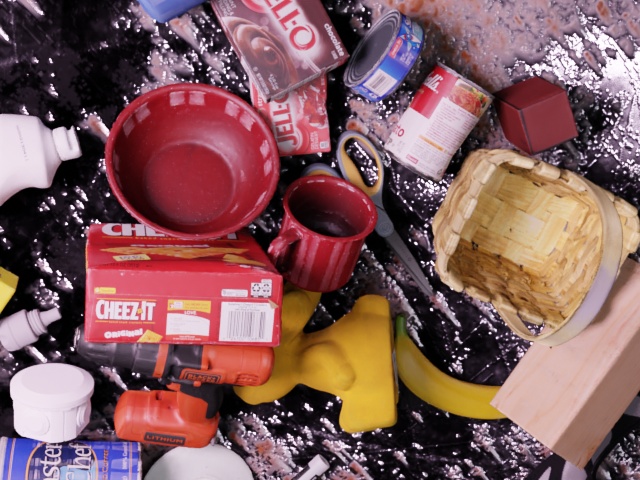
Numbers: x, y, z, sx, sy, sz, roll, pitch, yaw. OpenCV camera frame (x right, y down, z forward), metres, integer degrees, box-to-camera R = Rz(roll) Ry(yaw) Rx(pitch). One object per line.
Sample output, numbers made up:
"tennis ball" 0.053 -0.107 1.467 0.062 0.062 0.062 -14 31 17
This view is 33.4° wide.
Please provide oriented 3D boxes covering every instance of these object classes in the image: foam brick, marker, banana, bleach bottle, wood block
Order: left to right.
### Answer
"bleach bottle" -0.342 -0.049 0.980 0.250 0.068 0.102 -17 89 -7
"marker" -0.039 0.282 1.173 0.121 0.020 0.020 -43 110 5
"banana" 0.149 0.156 1.159 0.197 0.037 0.070 31 99 -18
"foam brick" 0.213 -0.124 1.060 0.051 0.078 0.053 -24 113 -3
"wood block" 0.285 0.123 1.117 0.206 0.090 0.090 -54 138 0

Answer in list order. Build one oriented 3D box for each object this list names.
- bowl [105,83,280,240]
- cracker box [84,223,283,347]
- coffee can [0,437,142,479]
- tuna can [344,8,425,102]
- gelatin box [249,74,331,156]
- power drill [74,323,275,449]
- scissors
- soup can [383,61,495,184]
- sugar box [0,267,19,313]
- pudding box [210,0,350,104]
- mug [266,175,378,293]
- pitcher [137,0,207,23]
"bowl" -0.121 -0.065 1.003 0.162 0.055 0.162 4 67 -10
"cracker box" -0.130 0.035 0.972 0.164 0.214 0.072 2 101 -12
"coffee can" -0.255 0.253 1.079 0.140 0.103 0.103 4 107 -12
"tuna can" 0.061 -0.174 1.010 0.033 0.086 0.086 31 100 -20
"gelatin box" -0.029 -0.127 1.037 0.073 0.030 0.089 -6 108 -8
"power drill" -0.151 0.138 1.032 0.184 0.057 0.188 11 147 -12
"scissors" 0.045 -0.014 1.096 0.096 0.016 0.202 -20 110 -2
"soup can" 0.116 -0.115 1.049 0.068 0.068 0.102 29 101 -18
"sugar box" -0.379 0.089 1.033 0.093 0.048 0.176 32 98 -19
"pudding box" -0.038 -0.196 0.990 0.090 0.039 0.113 -28 93 -6
"mug" -0.007 0.001 1.032 0.117 0.093 0.082 -29 149 -39
"pitcher" -0.074 -0.305 0.930 0.243 0.149 0.145 -31 126 4
